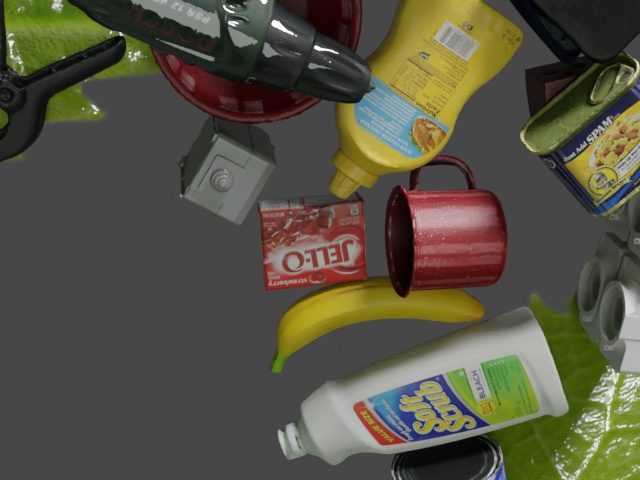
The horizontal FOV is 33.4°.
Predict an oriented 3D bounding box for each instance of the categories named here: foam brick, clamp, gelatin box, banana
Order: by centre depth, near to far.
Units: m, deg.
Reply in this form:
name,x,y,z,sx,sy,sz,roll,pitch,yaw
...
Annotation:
name,x,y,z,sx,sy,sz,roll,pitch,yaw
clamp,-0.246,-0.127,0.819,0.120,0.039,0.171,41,103,-18
foam brick,0.212,-0.118,0.866,0.078,0.053,0.051,-13,113,-2
gelatin box,-0.006,0.001,0.903,0.089,0.030,0.073,-5,113,-4
banana,0.044,0.062,0.933,0.198,0.037,0.069,-13,132,1

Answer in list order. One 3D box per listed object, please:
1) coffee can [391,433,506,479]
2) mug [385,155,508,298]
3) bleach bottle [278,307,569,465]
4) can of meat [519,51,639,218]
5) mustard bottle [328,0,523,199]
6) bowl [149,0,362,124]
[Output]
name,x,y,z,sx,sy,sz,roll,pitch,yaw
coffee can,0.128,0.261,0.984,0.103,0.103,0.140,-14,113,-1
mug,0.103,-0.012,0.884,0.081,0.093,0.117,-3,87,-11
bleach bottle,0.086,0.148,0.957,0.251,0.068,0.102,-21,112,5
can of meat,0.221,-0.079,0.822,0.102,0.057,0.084,-41,115,12
mustard bottle,0.068,-0.113,0.848,0.096,0.058,0.192,31,105,-17
bowl,-0.051,-0.173,0.813,0.162,0.055,0.162,-2,112,-5
